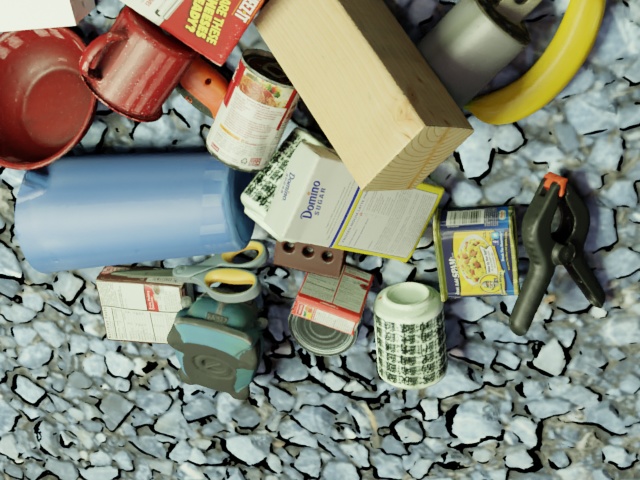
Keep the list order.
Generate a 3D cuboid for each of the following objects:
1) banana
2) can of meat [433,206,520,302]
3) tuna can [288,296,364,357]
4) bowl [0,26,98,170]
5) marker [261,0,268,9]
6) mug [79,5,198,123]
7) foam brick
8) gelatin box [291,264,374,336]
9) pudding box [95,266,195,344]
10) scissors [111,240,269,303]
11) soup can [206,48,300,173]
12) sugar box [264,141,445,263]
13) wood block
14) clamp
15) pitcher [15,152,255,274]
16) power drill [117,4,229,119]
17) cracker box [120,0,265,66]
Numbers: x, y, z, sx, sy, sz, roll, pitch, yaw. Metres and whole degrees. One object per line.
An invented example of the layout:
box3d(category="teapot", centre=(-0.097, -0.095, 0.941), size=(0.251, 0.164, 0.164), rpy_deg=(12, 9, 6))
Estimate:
box3d(category="banana", centre=(0.213, -0.171, 1.029), size=(0.069, 0.037, 0.198), rpy_deg=(40, 121, -11))
box3d(category="can of meat", centre=(0.168, 0.014, 1.139), size=(0.084, 0.057, 0.102), rpy_deg=(-3, 120, 13))
box3d(category="tuna can", centre=(0.006, 0.093, 1.240), size=(0.086, 0.033, 0.086), rpy_deg=(7, 122, 11))
box3d(category="bowl", centre=(-0.294, -0.148, 1.135), size=(0.162, 0.055, 0.162), rpy_deg=(-3, 81, 20))
box3d(category="marker", centre=(-0.009, -0.256, 1.046), size=(0.121, 0.020, 0.020), rpy_deg=(-27, 110, 26))
box3d(category="mug", centre=(-0.178, -0.174, 1.020), size=(0.082, 0.117, 0.093), rpy_deg=(-49, 63, 26))
box3d(category="foam brick", centre=(-0.008, 0.001, 1.179), size=(0.078, 0.051, 0.053), rpy_deg=(13, 122, 7))
box3d(category="gelatin box", centre=(0.015, 0.060, 1.186), size=(0.073, 0.089, 0.030), rpy_deg=(20, 125, 2))
box3d(category="pudding box", centre=(-0.207, 0.079, 1.284), size=(0.113, 0.039, 0.090), rpy_deg=(4, 121, 14))
box3d(category="scissors", centre=(-0.142, 0.027, 1.231), size=(0.202, 0.096, 0.016), rpy_deg=(13, 141, 34))
box3d(category="soup can", centre=(-0.063, -0.125, 1.041), size=(0.068, 0.068, 0.102), rpy_deg=(26, 119, -2))
box3d(category="sugar box", centre=(0.036, -0.036, 1.081), size=(0.175, 0.048, 0.093), rpy_deg=(13, 110, -37))
box3d(category="wood block", centre=(0.038, -0.154, 0.992), size=(0.091, 0.090, 0.206), rpy_deg=(-45, 67, 31))
box3d(category="clamp", centre=(0.238, 0.018, 1.108), size=(0.039, 0.120, 0.171), rpy_deg=(22, 133, 55))
box3d(category="pitcher", centre=(-0.196, -0.030, 1.174), size=(0.243, 0.149, 0.145), rpy_deg=(-3, 104, 12))
box3d(category="power drill", centre=(-0.117, -0.198, 1.088), size=(0.187, 0.057, 0.185), rpy_deg=(35, 122, -5))
box3d(category="cracker box", centre=(-0.135, -0.279, 0.948), size=(0.213, 0.072, 0.164), rpy_deg=(32, 140, -10))
